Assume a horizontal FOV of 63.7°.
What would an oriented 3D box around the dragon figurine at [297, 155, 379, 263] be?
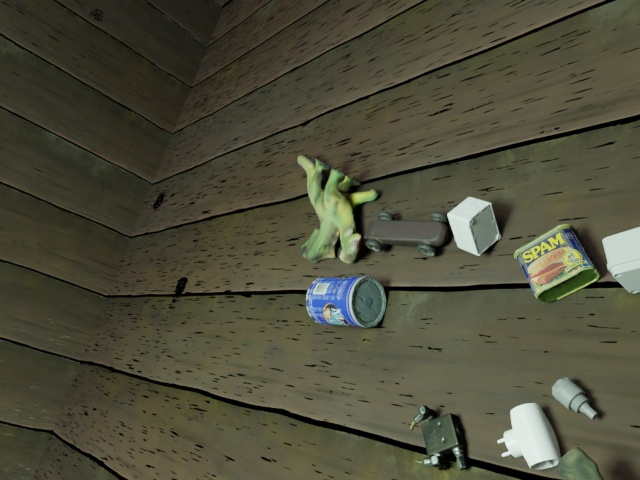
[{"bbox_3d":[0.004,-0.065,1.289,0.121,0.242,0.415,21,8,-34],"label":"dragon figurine"}]
